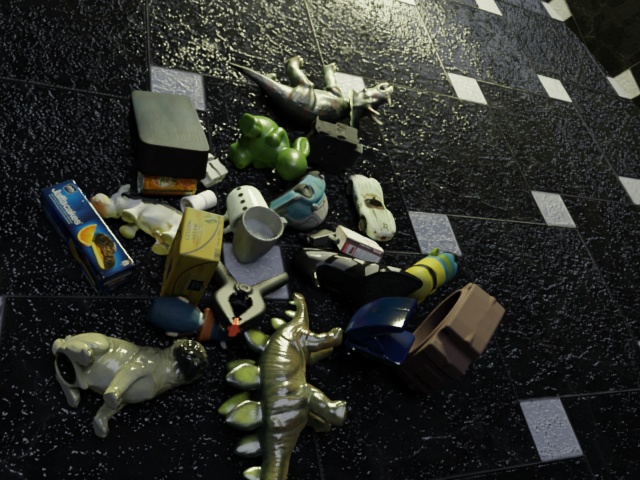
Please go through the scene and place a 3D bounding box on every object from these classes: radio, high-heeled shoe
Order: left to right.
[{"bbox_3d":[-0.307,-0.214,1.075,0.131,0.073,0.230,0,39,-26],"label":"radio"},{"bbox_3d":[0.071,0.062,1.081,0.249,0.086,0.145,3,27,-13],"label":"high-heeled shoe"}]

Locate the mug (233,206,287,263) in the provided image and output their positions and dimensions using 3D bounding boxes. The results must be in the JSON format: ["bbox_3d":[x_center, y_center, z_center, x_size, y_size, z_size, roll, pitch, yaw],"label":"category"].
[{"bbox_3d":[-0.120,-0.008,1.040,0.109,0.107,0.081,-27,74,-43],"label":"mug"}]

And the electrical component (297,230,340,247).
[{"bbox_3d":[-0.002,-0.003,1.120,0.063,0.021,0.094,-13,20,-33],"label":"electrical component"}]

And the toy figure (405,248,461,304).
[{"bbox_3d":[0.243,0.072,1.185,0.180,0.089,0.082,-23,65,-35],"label":"toy figure"}]

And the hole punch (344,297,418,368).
[{"bbox_3d":[0.111,0.152,0.962,0.116,0.092,0.142,16,31,18],"label":"hole punch"}]

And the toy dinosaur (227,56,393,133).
[{"bbox_3d":[-0.022,-0.344,1.338,0.405,0.131,0.192,-4,58,-23],"label":"toy dinosaur"}]

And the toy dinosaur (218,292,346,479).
[{"bbox_3d":[-0.063,0.262,0.882,0.198,0.105,0.472,12,43,-11],"label":"toy dinosaur"}]

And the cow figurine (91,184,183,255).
[{"bbox_3d":[-0.327,-0.050,0.987,0.167,0.068,0.098,30,43,-9],"label":"cow figurine"}]

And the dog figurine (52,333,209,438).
[{"bbox_3d":[-0.288,0.183,0.833,0.172,0.121,0.190,51,36,9],"label":"dog figurine"}]

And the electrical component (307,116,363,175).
[{"bbox_3d":[0.030,-0.218,1.267,0.134,0.115,0.058,15,53,-15],"label":"electrical component"}]

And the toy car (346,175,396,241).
[{"bbox_3d":[0.116,-0.079,1.239,0.073,0.056,0.202,5,48,-24],"label":"toy car"}]

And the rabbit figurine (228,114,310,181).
[{"bbox_3d":[-0.092,-0.182,1.179,0.170,0.121,0.159,41,25,24],"label":"rabbit figurine"}]

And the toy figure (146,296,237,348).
[{"bbox_3d":[-0.214,0.138,0.917,0.154,0.064,0.058,21,12,-19],"label":"toy figure"}]

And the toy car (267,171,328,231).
[{"bbox_3d":[-0.035,-0.073,1.147,0.102,0.109,0.162,58,32,-11],"label":"toy car"}]

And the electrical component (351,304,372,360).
[{"bbox_3d":[0.097,0.186,1.052,0.075,0.047,0.119,18,51,-14],"label":"electrical component"}]

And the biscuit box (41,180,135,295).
[{"bbox_3d":[-0.402,-0.008,0.922,0.063,0.059,0.203,-30,74,-40],"label":"biscuit box"}]

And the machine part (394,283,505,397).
[{"bbox_3d":[0.241,0.187,1.024,0.087,0.201,0.201,43,49,7],"label":"machine part"}]

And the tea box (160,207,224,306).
[{"bbox_3d":[-0.220,0.034,0.914,0.068,0.169,0.098,14,50,-20],"label":"tea box"}]
